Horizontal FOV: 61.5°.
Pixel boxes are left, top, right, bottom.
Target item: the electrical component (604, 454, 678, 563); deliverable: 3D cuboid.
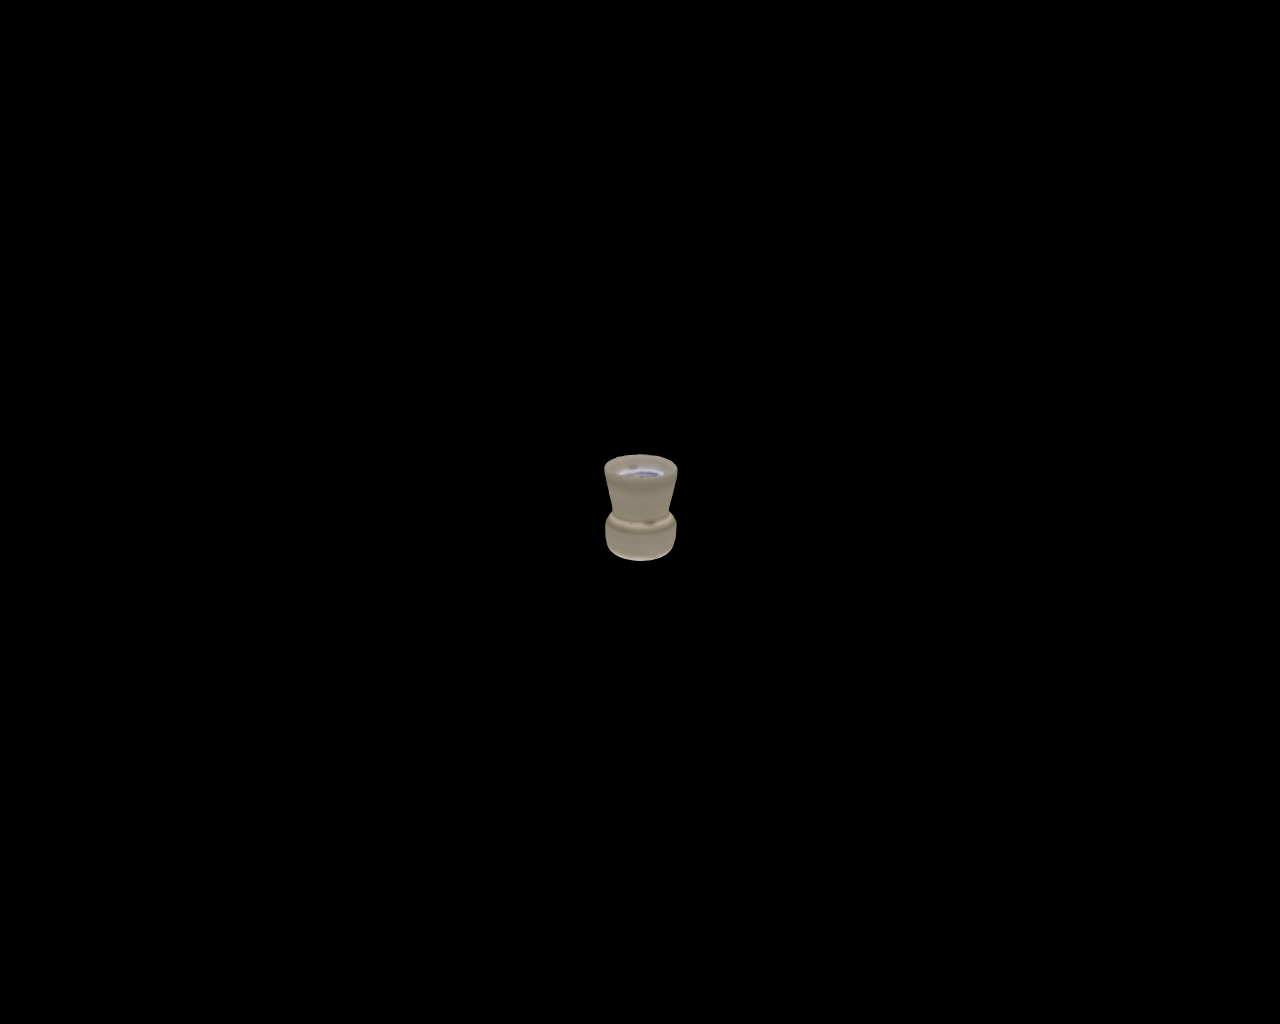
[{"bbox_3d":[0.001,-0.003,0.650,0.045,0.055,0.045,0,22,0],"label":"electrical component"}]
